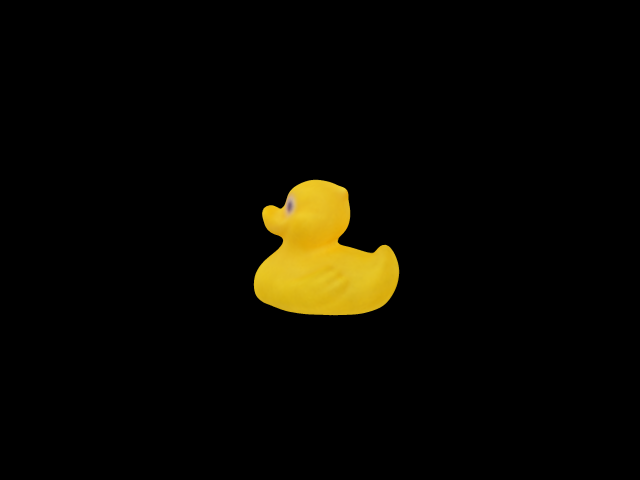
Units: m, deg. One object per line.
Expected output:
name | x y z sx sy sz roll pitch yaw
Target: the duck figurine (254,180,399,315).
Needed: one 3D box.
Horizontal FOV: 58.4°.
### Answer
duck figurine | 0.004 0.001 0.400 0.104 0.086 0.078 5 15 18
